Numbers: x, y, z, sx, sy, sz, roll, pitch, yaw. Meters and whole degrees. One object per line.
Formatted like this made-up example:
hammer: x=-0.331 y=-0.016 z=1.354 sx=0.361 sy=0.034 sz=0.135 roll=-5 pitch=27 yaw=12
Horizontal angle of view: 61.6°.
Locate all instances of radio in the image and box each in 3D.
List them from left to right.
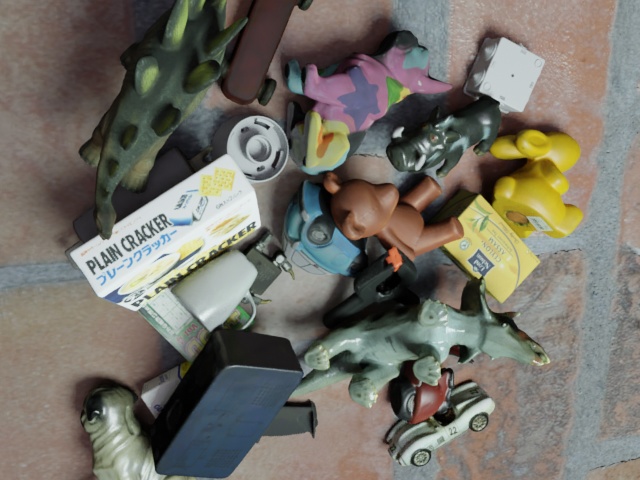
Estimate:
radio: x=-0.136 y=0.233 z=0.755 sx=0.131 sy=0.073 sz=0.229 roll=20 pitch=113 yaw=-36

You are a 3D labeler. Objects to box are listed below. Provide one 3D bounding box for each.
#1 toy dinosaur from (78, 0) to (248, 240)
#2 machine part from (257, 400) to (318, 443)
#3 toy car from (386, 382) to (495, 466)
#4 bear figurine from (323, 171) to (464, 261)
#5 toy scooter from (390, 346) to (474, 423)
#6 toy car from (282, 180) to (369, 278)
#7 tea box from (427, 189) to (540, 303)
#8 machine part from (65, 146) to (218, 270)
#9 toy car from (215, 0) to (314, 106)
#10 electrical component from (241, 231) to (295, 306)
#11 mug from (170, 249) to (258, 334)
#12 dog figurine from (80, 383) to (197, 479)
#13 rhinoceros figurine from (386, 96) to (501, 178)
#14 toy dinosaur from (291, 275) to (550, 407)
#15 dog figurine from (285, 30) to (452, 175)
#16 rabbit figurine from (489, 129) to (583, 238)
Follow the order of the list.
toy dinosaur: x=-0.164 y=-0.215 z=0.635 sx=0.105 sy=0.199 sz=0.471 roll=27 pitch=63 yaw=-30
machine part: x=-0.070 y=0.288 z=0.873 sx=0.139 sy=0.039 sz=0.084 roll=8 pitch=96 yaw=-15
toy car: x=0.207 y=0.319 z=0.932 sx=0.202 sy=0.074 sz=0.056 roll=-28 pitch=112 yaw=-6
bear figurine: x=0.101 y=-0.045 z=0.758 sx=0.132 sy=0.120 sz=0.195 roll=-32 pitch=147 yaw=19
toy scooter: x=0.195 y=0.221 z=0.905 sx=0.135 sy=0.075 sz=0.183 roll=5 pitch=98 yaw=-14
toy car: x=-0.002 y=-0.002 z=0.790 sx=0.103 sy=0.109 sz=0.161 roll=-30 pitch=125 yaw=24
tea box: x=0.261 y=0.009 z=0.869 sx=0.169 sy=0.068 sz=0.098 roll=40 pitch=91 yaw=-21
machine part: x=-0.238 y=-0.047 z=0.722 sx=0.243 sy=0.079 sz=0.079 roll=-36 pitch=110 yaw=-2
toy car: x=-0.076 y=-0.278 z=0.716 sx=0.089 sy=0.053 sz=0.202 roll=20 pitch=103 yaw=-19
electrical component: x=-0.088 y=0.048 z=0.801 sx=0.102 sy=0.045 sz=0.078 roll=-42 pitch=111 yaw=0
mug: x=-0.131 y=0.072 z=0.743 sx=0.109 sy=0.081 sz=0.107 roll=44 pitch=74 yaw=1
dog figurine: x=-0.266 y=0.306 z=0.805 sx=0.172 sy=0.121 sz=0.190 roll=5 pitch=85 yaw=-49
rhinoceros figurine: x=0.181 y=-0.145 z=0.774 sx=0.190 sy=0.112 sz=0.073 roll=-25 pitch=75 yaw=-17
toy dinosaur: x=0.113 y=0.153 z=0.801 sx=0.405 sy=0.192 sz=0.131 roll=-17 pitch=85 yaw=25
dog figurine: x=0.068 y=-0.190 z=0.749 sx=0.219 sy=0.109 sz=0.191 roll=-6 pitch=108 yaw=-17
rabbit figurine: x=0.341 y=-0.106 z=0.852 sx=0.162 sy=0.122 sz=0.173 roll=40 pitch=77 yaw=-12
